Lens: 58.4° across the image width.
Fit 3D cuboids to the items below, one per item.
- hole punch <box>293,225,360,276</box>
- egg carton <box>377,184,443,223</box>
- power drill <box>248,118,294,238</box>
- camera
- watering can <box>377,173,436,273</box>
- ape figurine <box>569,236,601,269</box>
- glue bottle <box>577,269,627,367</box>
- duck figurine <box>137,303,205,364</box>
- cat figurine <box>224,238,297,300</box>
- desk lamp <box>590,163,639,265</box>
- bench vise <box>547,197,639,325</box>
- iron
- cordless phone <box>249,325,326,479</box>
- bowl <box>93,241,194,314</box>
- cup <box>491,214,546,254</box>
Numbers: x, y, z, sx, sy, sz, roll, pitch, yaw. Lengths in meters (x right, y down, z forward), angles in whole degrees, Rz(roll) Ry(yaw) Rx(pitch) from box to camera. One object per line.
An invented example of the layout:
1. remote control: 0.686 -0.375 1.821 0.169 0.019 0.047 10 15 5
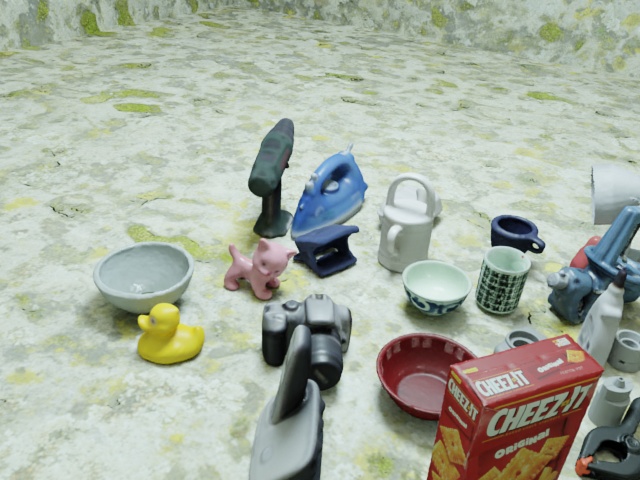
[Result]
1. hole punch: 0.010 0.004 1.118 0.109 0.091 0.100 -22 40 -34
2. egg carton: 0.201 -0.065 1.266 0.107 0.069 0.151 24 37 29
3. power drill: -0.096 -0.124 1.199 0.075 0.208 0.229 7 32 6
4. camera: -0.018 0.153 0.871 0.143 0.101 0.136 1 32 -5
5. watering can: 0.172 -0.045 1.115 0.101 0.194 0.173 6 32 5
6. ape figurine: 0.533 0.035 1.119 0.076 0.092 0.078 7 32 5
7. glue bottle: 0.449 0.120 0.900 0.037 0.173 0.078 10 33 10
8. duck figurine: -0.233 0.137 0.888 0.104 0.086 0.077 -1 32 -6
9. cat figurine: -0.108 0.039 1.026 0.127 0.118 0.067 13 34 15
10. desk lamp: 0.617 -0.041 1.133 0.203 0.214 0.118 13 33 14
11. bench vise: 0.500 0.040 0.987 0.208 0.220 0.121 -21 39 -33
12. iron: 0.013 -0.114 1.258 0.118 0.141 0.259 19 35 23
13. cordless phone: -0.038 0.209 0.701 0.094 0.185 0.147 2 32 -2
14. bowl: -0.299 0.075 0.990 0.167 0.075 0.167 3 32 -1
15. cup: 0.387 0.015 1.133 0.092 0.095 0.117 -20 39 -32
